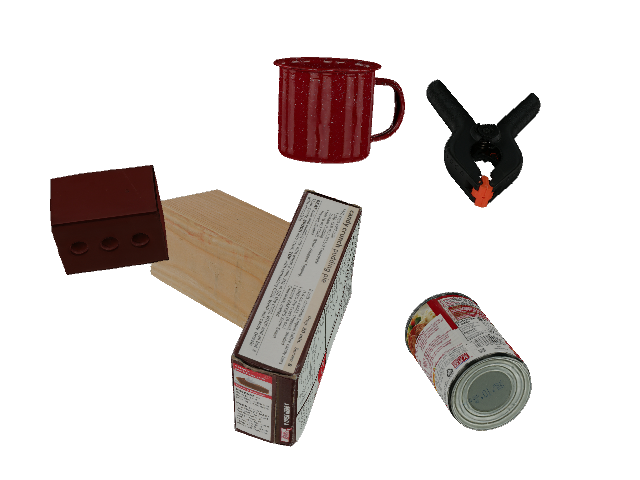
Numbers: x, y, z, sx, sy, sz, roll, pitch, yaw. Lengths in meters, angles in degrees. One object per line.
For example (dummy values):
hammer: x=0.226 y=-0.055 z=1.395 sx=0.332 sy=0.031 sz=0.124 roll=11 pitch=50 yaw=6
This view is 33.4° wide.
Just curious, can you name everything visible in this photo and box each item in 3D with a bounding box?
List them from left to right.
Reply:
foam brick: x=-0.154 y=-0.015 z=0.776 sx=0.078 sy=0.051 sz=0.053 roll=-9 pitch=-41 yaw=-5
wood block: x=-0.078 y=0.024 z=1.109 sx=0.090 sy=0.090 sz=0.206 roll=-14 pitch=29 yaw=-43
pudding box: x=-0.012 y=0.043 z=0.582 sx=0.039 sy=0.113 sz=0.090 roll=15 pitch=-33 yaw=8
mug: x=0.016 y=-0.114 z=0.929 sx=0.117 sy=0.081 sz=0.093 roll=-1 pitch=16 yaw=-13
soup can: x=0.114 y=0.092 z=0.832 sx=0.068 sy=0.068 sz=0.102 roll=0 pitch=24 yaw=-16
clamp: x=0.157 y=-0.106 z=1.091 sx=0.120 sy=0.039 sz=0.171 roll=10 pitch=44 yaw=11
